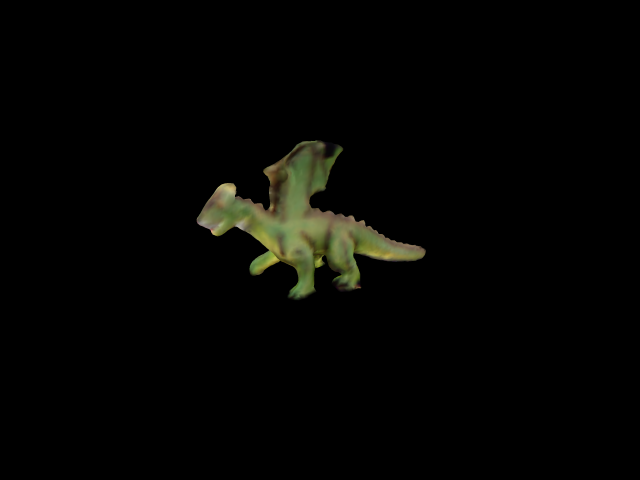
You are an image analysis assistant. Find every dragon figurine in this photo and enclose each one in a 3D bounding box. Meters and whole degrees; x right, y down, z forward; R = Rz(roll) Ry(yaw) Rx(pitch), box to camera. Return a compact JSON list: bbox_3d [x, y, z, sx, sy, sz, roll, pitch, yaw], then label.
[{"bbox_3d":[0.003,-0.043,0.850,0.412,0.238,0.124,-10,25,-22],"label":"dragon figurine"}]
